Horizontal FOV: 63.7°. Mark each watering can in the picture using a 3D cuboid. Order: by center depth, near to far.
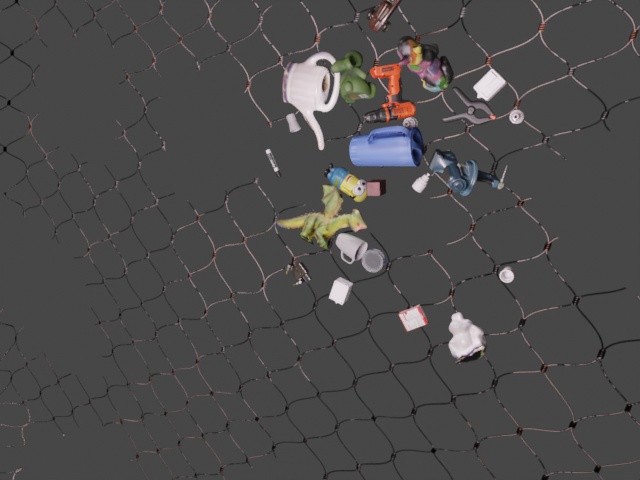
[{"bbox_3d":[-0.041,-0.521,1.899,0.225,0.343,0.105,18,17,23],"label":"watering can"}]

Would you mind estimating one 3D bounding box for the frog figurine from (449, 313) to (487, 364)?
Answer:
[{"bbox_3d":[0.509,0.342,1.817,0.122,0.163,0.135,13,-48,-34],"label":"frog figurine"}]

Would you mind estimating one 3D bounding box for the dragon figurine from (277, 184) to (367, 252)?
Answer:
[{"bbox_3d":[0.006,-0.099,1.966,0.414,0.243,0.121,27,-1,39],"label":"dragon figurine"}]
